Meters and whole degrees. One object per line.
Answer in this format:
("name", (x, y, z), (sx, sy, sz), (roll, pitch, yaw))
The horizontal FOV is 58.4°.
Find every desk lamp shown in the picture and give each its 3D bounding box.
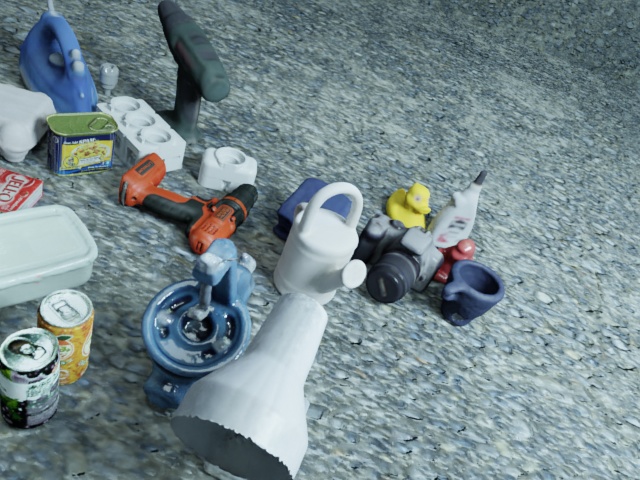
("desk lamp", (-0.063, 0.165, 0.580), (0.118, 0.213, 0.203), (25, 37, 3))

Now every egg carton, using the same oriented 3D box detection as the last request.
("egg carton", (-0.490, -0.189, 0.910), (0.107, 0.069, 0.150), (13, 38, -12))

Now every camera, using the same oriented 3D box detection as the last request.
("camera", (0.118, 0.030, 0.932), (0.143, 0.101, 0.137), (33, 38, 13))

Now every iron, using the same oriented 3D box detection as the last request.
("iron", (-0.453, -0.314, 1.021), (0.119, 0.141, 0.257), (-12, 49, -37))

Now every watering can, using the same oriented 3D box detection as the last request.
("watering can", (0.010, 0.003, 0.831), (0.172, 0.194, 0.101), (40, 41, 22))

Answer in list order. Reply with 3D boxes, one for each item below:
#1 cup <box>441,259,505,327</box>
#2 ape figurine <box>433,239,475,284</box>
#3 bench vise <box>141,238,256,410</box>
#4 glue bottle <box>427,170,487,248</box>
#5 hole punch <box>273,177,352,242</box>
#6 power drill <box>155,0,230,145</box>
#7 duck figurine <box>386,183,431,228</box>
("cup", (0.224, 0.095, 0.912), (0.118, 0.095, 0.091), (-10, 48, -36))
("ape figurine", (0.237, 0.034, 0.995), (0.076, 0.092, 0.077), (-12, 49, -37))
("bench vise", (-0.133, 0.061, 0.665), (0.121, 0.219, 0.207), (15, 38, -10))
("glue bottle", (0.260, -0.058, 1.052), (0.078, 0.173, 0.037), (5, 40, -22))
("hole punch", (-0.009, -0.037, 0.955), (0.108, 0.091, 0.101), (33, 38, 13))
("power drill", (-0.249, -0.294, 1.047), (0.076, 0.208, 0.229), (-16, 51, -39))
("duck figurine", (0.176, -0.071, 1.097), (0.078, 0.086, 0.104), (0, 43, -27))
